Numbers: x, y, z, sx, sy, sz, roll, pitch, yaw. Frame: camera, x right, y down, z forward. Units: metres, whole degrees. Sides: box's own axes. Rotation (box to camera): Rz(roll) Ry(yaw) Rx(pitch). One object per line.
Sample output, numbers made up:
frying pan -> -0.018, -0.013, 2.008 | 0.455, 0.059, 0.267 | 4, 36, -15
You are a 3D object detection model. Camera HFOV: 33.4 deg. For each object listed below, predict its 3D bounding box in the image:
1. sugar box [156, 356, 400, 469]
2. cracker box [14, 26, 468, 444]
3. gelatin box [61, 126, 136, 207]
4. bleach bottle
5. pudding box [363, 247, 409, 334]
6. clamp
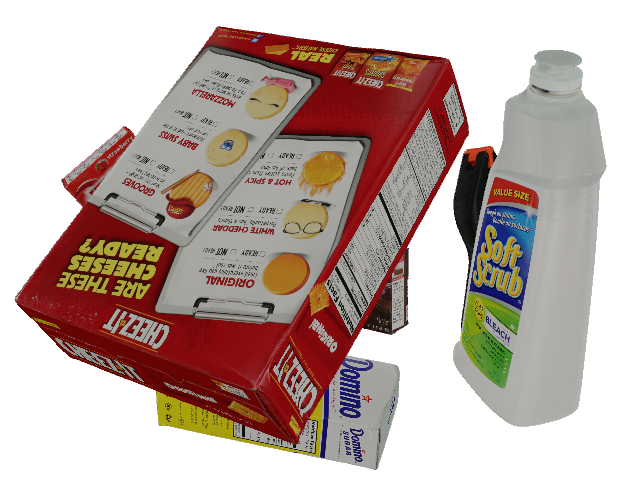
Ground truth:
sugar box -> -0.031, 0.120, 0.837 | 0.176, 0.048, 0.093 | 7, 27, 11
cracker box -> -0.037, -0.014, 0.589 | 0.164, 0.213, 0.072 | 15, -29, 32
gelatin box -> -0.208, -0.061, 1.097 | 0.089, 0.073, 0.030 | -41, 28, -5
bleach bottle -> 0.139, -0.004, 0.703 | 0.068, 0.251, 0.103 | -11, 32, -18
pudding box -> 0.040, 0.044, 1.146 | 0.114, 0.090, 0.039 | 10, 20, 35
clamp -> 0.148, 0.006, 0.946 | 0.039, 0.171, 0.120 | -10, 13, 39
